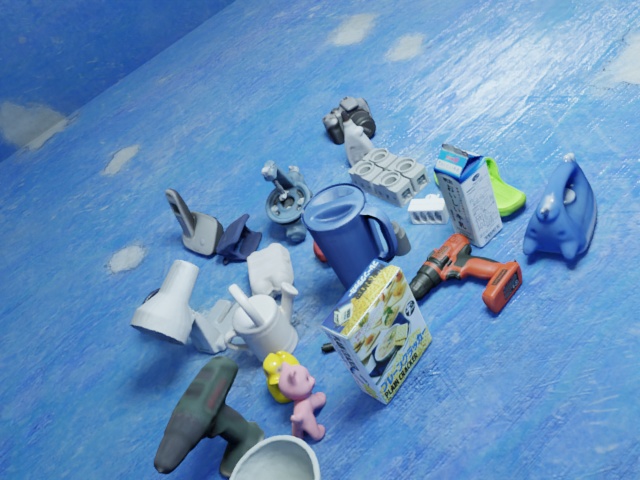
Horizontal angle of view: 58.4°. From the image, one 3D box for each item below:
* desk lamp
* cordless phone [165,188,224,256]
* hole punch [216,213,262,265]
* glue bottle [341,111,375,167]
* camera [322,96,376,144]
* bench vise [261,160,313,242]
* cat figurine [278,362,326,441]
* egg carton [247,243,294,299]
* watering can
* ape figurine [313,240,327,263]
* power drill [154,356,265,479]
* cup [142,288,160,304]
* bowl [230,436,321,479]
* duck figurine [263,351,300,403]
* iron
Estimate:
[{"bbox_3d":[-0.284,0.159,1.244,0.117,0.214,0.203,4,50,34],"label":"desk lamp"},{"bbox_3d":[-0.337,-0.052,1.523,0.147,0.185,0.094,14,56,40],"label":"cordless phone"},{"bbox_3d":[-0.219,-0.004,1.477,0.100,0.091,0.109,-6,45,26],"label":"hole punch"},{"bbox_3d":[0.092,-0.269,1.513,0.078,0.174,0.037,-8,44,23],"label":"glue bottle"},{"bbox_3d":[0.091,-0.343,1.651,0.143,0.101,0.136,-30,39,-2],"label":"camera"},{"bbox_3d":[-0.095,-0.128,1.435,0.121,0.220,0.207,-26,39,4],"label":"bench vise"},{"bbox_3d":[-0.040,0.285,1.041,0.067,0.118,0.127,-17,41,15],"label":"cat figurine"},{"bbox_3d":[-0.115,0.076,1.348,0.107,0.070,0.150,-25,40,5],"label":"egg carton"},{"bbox_3d":[-0.123,0.155,1.169,0.100,0.195,0.173,17,58,41],"label":"watering can"},{"bbox_3d":[0.012,0.005,1.331,0.075,0.092,0.078,14,55,39],"label":"ape figurine"},{"bbox_3d":[-0.183,0.333,1.003,0.075,0.209,0.229,-7,44,25],"label":"power drill"},{"bbox_3d":[-0.360,0.180,1.359,0.092,0.095,0.117,-32,39,-4],"label":"cup"},{"bbox_3d":[-0.065,0.417,0.949,0.167,0.075,0.167,-16,41,15],"label":"bowl"},{"bbox_3d":[-0.080,0.255,1.122,0.077,0.086,0.104,-18,40,12],"label":"duck figurine"},{"bbox_3d":[0.474,-0.087,1.120,0.118,0.142,0.259,7,51,35],"label":"iron"}]
